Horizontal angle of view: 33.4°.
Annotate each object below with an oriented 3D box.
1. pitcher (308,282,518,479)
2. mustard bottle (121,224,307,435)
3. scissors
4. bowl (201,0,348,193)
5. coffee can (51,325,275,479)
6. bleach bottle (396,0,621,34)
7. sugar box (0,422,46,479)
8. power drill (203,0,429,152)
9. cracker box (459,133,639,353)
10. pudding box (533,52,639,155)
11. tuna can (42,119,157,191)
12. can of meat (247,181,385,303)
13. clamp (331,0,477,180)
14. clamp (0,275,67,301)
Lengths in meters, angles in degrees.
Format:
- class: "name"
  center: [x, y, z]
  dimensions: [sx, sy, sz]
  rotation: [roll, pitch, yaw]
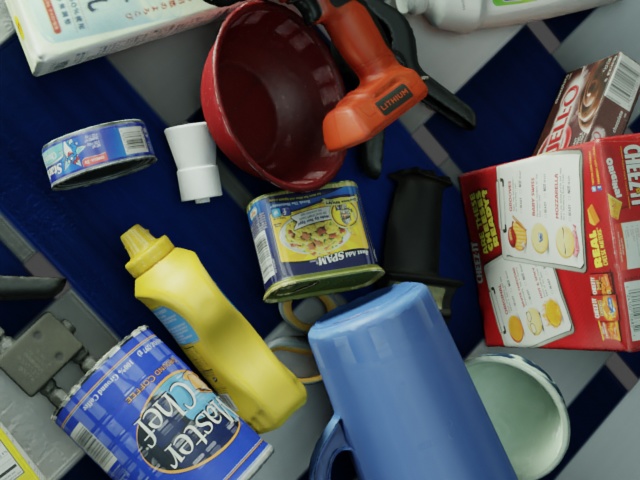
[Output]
- class: "pitcher"
  center: [0.072, 0.167, 0.877]
  dimensions: [0.149, 0.145, 0.243]
  rotation: [-29, 98, -57]
- class: "mustard bottle"
  center: [-0.093, 0.067, 0.854]
  dimensions: [0.058, 0.096, 0.191]
  rotation: [-41, 99, -18]
- class: "scissors"
  center: [0.043, 0.083, 0.942]
  dimensions: [0.201, 0.016, 0.096]
  rotation: [-4, 87, -19]
- class: "bowl"
  center: [-0.046, -0.113, 0.886]
  dimensions: [0.161, 0.055, 0.162]
  rotation: [17, 66, -46]
- class: "coffee can"
  center: [-0.120, 0.150, 0.819]
  dimensions: [0.140, 0.103, 0.102]
  rotation: [43, 74, 4]
- class: "bleach bottle"
  center: [0.187, -0.254, 0.993]
  dimensions: [0.250, 0.068, 0.102]
  rotation: [-14, 90, -17]
- class: "sugar box"
  center: [-0.251, 0.158, 0.797]
  dimensions: [0.048, 0.093, 0.176]
  rotation: [-39, 98, -18]
- class: "power drill"
  center: [0.000, -0.169, 0.857]
  dimensions: [0.184, 0.057, 0.187]
  rotation: [-37, 106, -39]
- class: "cracker box"
  center: [0.208, 0.007, 0.898]
  dimensions: [0.072, 0.214, 0.164]
  rotation: [-8, 89, -21]
- class: "pudding box"
  center: [0.245, -0.109, 0.985]
  dimensions: [0.039, 0.090, 0.113]
  rotation: [30, 77, -16]
- class: "tuna can"
  center: [-0.175, -0.067, 0.843]
  dimensions: [0.086, 0.086, 0.034]
  rotation: [-17, 89, -19]
- class: "can of meat"
  center: [-0.006, 0.001, 0.902]
  dimensions: [0.102, 0.058, 0.084]
  rotation: [-9, 74, -20]
- class: "clamp"
  center: [0.053, -0.142, 0.952]
  dimensions: [0.120, 0.039, 0.171]
  rotation: [-37, 95, -23]
- class: "clamp"
  center: [-0.323, 0.014, 0.813]
  dimensions: [0.209, 0.036, 0.164]
  rotation: [-29, 95, -18]
